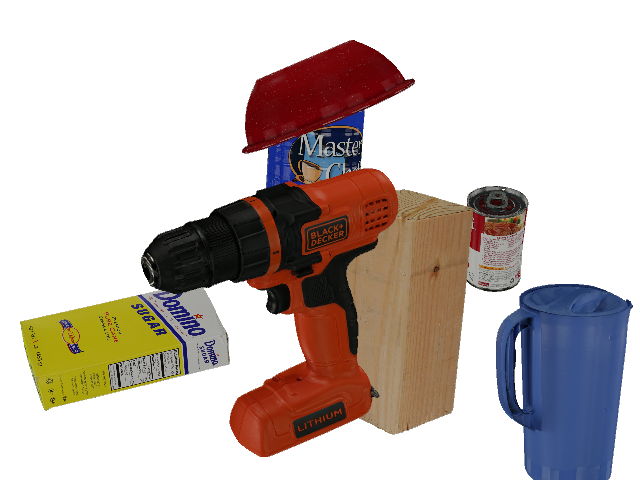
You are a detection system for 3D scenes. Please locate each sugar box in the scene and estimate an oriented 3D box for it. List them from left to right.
[{"bbox_3d":[-0.182,0.095,0.994,0.176,0.048,0.093,-15,36,-17],"label":"sugar box"}]

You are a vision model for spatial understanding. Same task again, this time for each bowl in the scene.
[{"bbox_3d":[-0.003,-0.130,0.919,0.162,0.055,0.162,-22,9,4],"label":"bowl"}]

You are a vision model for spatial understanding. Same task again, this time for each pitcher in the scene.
[{"bbox_3d":[0.302,0.183,1.325,0.149,0.243,0.144,4,15,20],"label":"pitcher"}]

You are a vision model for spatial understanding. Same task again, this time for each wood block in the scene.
[{"bbox_3d":[0.076,0.065,1.015,0.090,0.206,0.090,-11,21,-43],"label":"wood block"}]

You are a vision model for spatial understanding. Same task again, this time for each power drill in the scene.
[{"bbox_3d":[-0.028,0.053,0.726,0.184,0.188,0.057,-17,34,-27],"label":"power drill"}]

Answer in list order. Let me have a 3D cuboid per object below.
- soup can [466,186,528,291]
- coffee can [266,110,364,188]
[{"bbox_3d":[0.198,-0.002,1.212,0.068,0.102,0.068,-1,32,1],"label":"soup can"},{"bbox_3d":[-0.007,-0.088,1.144,0.103,0.140,0.103,4,12,-1],"label":"coffee can"}]
